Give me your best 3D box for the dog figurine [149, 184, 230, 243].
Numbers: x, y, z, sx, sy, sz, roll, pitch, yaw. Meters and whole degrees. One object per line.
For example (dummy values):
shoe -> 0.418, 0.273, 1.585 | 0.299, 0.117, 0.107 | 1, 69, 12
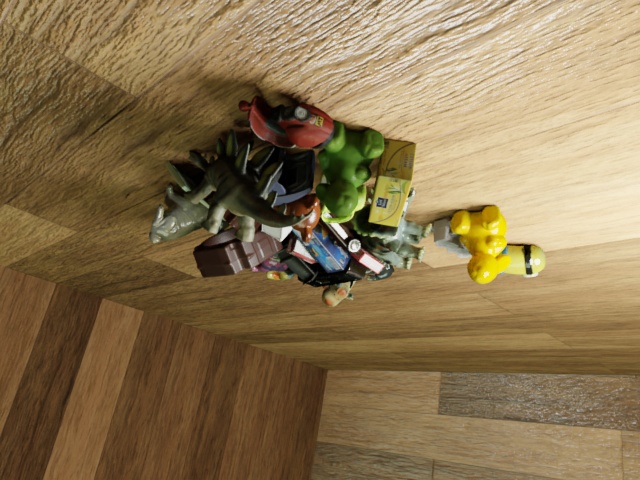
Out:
dog figurine -> -0.341, -0.042, 1.433 | 0.190, 0.172, 0.121 | 23, 167, -12

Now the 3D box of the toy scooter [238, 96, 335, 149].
toy scooter -> -0.071, -0.217, 0.977 | 0.184, 0.075, 0.135 | 7, 167, 32

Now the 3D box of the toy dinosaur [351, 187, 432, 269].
toy dinosaur -> 0.166, -0.009, 1.360 | 0.192, 0.131, 0.404 | 22, 163, 3

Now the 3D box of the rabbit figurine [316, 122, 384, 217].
rabbit figurine -> 0.038, -0.120, 1.049 | 0.121, 0.170, 0.159 | 15, 157, -9

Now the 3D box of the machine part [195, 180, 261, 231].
machine part -> -0.218, -0.084, 1.298 | 0.179, 0.056, 0.179 | 44, -179, -1

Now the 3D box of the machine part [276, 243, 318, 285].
machine part -> -0.062, 0.063, 1.494 | 0.084, 0.039, 0.138 | -25, 116, 30

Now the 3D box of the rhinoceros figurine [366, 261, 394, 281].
rhinoceros figurine -> 0.165, 0.068, 1.595 | 0.112, 0.073, 0.190 | 1, 157, 25

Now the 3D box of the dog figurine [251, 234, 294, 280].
dog figurine -> -0.107, 0.041, 1.614 | 0.191, 0.108, 0.219 | 24, 152, -30

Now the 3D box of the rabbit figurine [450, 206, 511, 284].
rabbit figurine -> 0.380, 0.027, 1.262 | 0.122, 0.173, 0.162 | -7, 148, 29

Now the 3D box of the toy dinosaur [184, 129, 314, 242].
toy dinosaur -> -0.159, -0.102, 1.063 | 0.105, 0.198, 0.472 | 7, -156, -42

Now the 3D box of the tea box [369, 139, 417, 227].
tea box -> 0.146, -0.112, 1.093 | 0.068, 0.098, 0.169 | 10, 152, 2

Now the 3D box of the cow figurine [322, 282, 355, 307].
cow figurine -> 0.070, 0.131, 1.647 | 0.085, 0.195, 0.127 | 47, 141, -10

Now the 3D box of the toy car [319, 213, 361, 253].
toy car -> 0.028, -0.044, 1.332 | 0.202, 0.053, 0.089 | 49, 171, -24

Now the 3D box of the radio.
radio -> 0.035, 0.058, 1.549 | 0.073, 0.131, 0.230 | 24, 155, -36

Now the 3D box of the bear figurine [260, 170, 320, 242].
bear figurine -> -0.074, -0.076, 1.194 | 0.132, 0.120, 0.196 | 7, -159, -13

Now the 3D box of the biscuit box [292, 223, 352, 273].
biscuit box -> -0.003, -0.004, 1.406 | 0.059, 0.063, 0.202 | -15, 123, 45

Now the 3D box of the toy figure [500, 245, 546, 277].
toy figure -> 0.489, 0.050, 1.393 | 0.180, 0.082, 0.089 | 9, 160, 10

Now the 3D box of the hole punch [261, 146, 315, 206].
hole punch -> -0.071, -0.136, 1.126 | 0.092, 0.142, 0.116 | 16, 147, -25

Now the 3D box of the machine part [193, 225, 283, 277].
machine part -> -0.219, 0.019, 1.430 | 0.202, 0.201, 0.087 | -9, 107, 40
